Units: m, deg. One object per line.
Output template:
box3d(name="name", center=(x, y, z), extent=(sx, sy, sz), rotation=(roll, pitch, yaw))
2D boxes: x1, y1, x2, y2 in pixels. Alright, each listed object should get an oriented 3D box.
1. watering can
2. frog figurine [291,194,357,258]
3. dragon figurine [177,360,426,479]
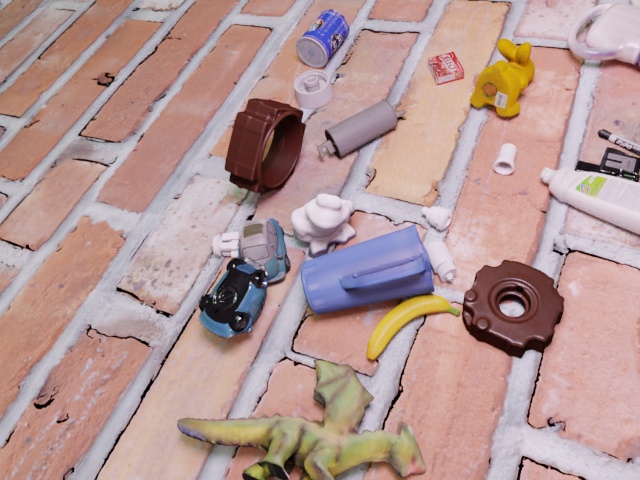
box3d(name="watering can", center=(0.777, -0.537, 1.274), extent=(0.351, 0.102, 0.227), rotation=(-39, 57, -16))
box3d(name="frog figurine", center=(0.003, -0.054, 1.079), extent=(0.137, 0.156, 0.126), rotation=(-10, 53, 7))
box3d(name="dragon figurine", center=(-0.021, 0.311, 0.883), extent=(0.412, 0.119, 0.247), rotation=(20, 45, 23))
